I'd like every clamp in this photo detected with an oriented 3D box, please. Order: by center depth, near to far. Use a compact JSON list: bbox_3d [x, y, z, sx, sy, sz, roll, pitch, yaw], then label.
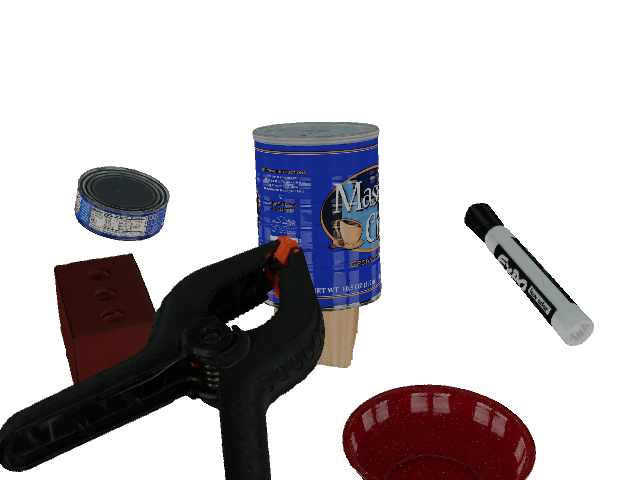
[{"bbox_3d":[-0.041,0.061,0.464,0.120,0.039,0.171,27,48,20],"label":"clamp"}]

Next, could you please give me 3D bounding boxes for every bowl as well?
[{"bbox_3d":[0.099,0.190,0.907,0.162,0.055,0.162,0,28,0],"label":"bowl"}]

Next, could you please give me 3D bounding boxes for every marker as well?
[{"bbox_3d":[0.118,0.016,0.624,0.020,0.020,0.121,0,36,-27],"label":"marker"}]

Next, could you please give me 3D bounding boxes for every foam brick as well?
[{"bbox_3d":[-0.133,0.053,0.665,0.053,0.051,0.078,-9,35,-19],"label":"foam brick"}]

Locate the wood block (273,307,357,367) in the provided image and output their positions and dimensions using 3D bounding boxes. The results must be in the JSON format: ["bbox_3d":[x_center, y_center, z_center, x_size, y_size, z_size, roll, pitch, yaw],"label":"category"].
[{"bbox_3d":[0.001,0.024,1.163,0.090,0.206,0.090,7,25,5],"label":"wood block"}]

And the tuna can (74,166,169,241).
[{"bbox_3d":[-0.187,-0.035,1.006,0.086,0.034,0.086,12,29,-7],"label":"tuna can"}]

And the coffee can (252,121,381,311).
[{"bbox_3d":[-0.002,-0.023,0.877,0.103,0.140,0.103,-2,12,0],"label":"coffee can"}]
